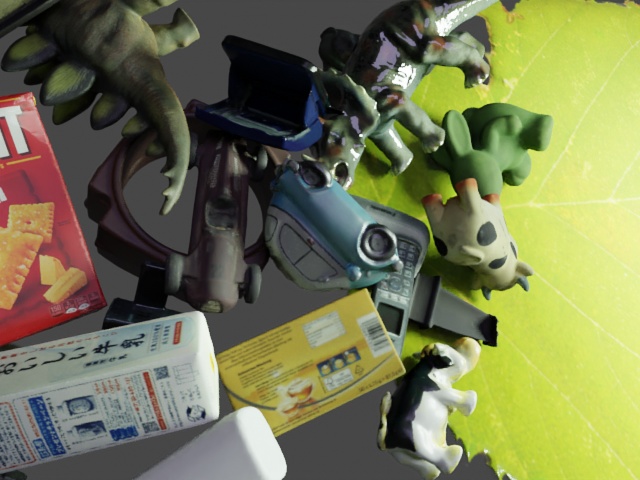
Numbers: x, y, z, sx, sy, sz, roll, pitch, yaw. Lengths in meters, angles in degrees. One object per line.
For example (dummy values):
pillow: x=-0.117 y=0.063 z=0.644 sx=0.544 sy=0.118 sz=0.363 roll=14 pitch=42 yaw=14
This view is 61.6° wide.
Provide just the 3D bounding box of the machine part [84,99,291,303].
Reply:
machine part: x=-0.135 y=-0.044 z=0.601 sx=0.201 sy=0.087 sz=0.201 roll=31 pitch=58 yaw=-8

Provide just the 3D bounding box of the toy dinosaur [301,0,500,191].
toy dinosaur: x=0.104 y=-0.228 z=0.702 sx=0.192 sy=0.131 sz=0.404 roll=34 pitch=82 yaw=-15

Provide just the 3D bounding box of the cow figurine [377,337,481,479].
cow figurine: x=0.124 y=0.175 z=0.618 sx=0.098 sy=0.068 sz=0.167 roll=28 pitch=58 yaw=-1

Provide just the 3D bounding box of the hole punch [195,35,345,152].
hole punch: x=-0.056 y=-0.139 z=0.569 sx=0.142 sy=0.115 sz=0.092 roll=19 pitch=86 yaw=14

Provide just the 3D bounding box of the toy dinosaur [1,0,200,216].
toy dinosaur: x=-0.233 y=-0.213 z=0.585 sx=0.198 sy=0.105 sz=0.472 roll=-39 pitch=61 yaw=-9

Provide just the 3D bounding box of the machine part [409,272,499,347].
machine part: x=0.166 y=0.092 z=0.688 sx=0.139 sy=0.039 sz=0.084 roll=27 pitch=54 yaw=-7

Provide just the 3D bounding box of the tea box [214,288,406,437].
tea box: x=-0.011 y=0.129 z=0.550 sx=0.170 sy=0.068 sz=0.098 roll=-22 pitch=77 yaw=-7

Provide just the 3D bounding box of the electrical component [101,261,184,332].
electrical component: x=-0.168 y=0.085 z=0.514 sx=0.075 sy=0.048 sz=0.119 roll=18 pitch=104 yaw=-16

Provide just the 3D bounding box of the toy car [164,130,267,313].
toy car: x=-0.098 y=-0.028 z=0.529 sx=0.089 sy=0.053 sz=0.202 roll=9 pitch=64 yaw=-15

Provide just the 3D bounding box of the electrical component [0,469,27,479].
electrical component: x=-0.304 y=0.203 z=0.453 sx=0.094 sy=0.021 sz=0.063 roll=28 pitch=60 yaw=-8

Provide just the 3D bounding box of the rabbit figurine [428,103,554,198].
rabbit figurine: x=0.236 y=-0.124 z=0.768 sx=0.159 sy=0.121 sz=0.170 roll=34 pitch=56 yaw=2

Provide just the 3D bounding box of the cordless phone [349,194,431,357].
cordless phone: x=0.046 y=0.047 z=0.636 sx=0.146 sy=0.088 sz=0.184 roll=19 pitch=65 yaw=-14

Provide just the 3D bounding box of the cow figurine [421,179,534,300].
cow figurine: x=0.208 y=0.006 z=0.685 sx=0.194 sy=0.086 sz=0.127 roll=15 pitch=62 yaw=-55

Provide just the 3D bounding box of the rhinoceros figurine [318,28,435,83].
rhinoceros figurine: x=0.089 y=-0.270 z=0.811 sx=0.190 sy=0.073 sz=0.112 roll=1 pitch=56 yaw=-20

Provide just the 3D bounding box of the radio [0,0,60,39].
radio: x=-0.378 y=-0.238 z=0.502 sx=0.230 sy=0.131 sz=0.073 roll=-31 pitch=67 yaw=4

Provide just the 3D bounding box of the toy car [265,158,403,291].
toy car: x=-0.001 y=-0.002 z=0.545 sx=0.161 sy=0.109 sz=0.103 roll=44 pitch=81 yaw=-13
